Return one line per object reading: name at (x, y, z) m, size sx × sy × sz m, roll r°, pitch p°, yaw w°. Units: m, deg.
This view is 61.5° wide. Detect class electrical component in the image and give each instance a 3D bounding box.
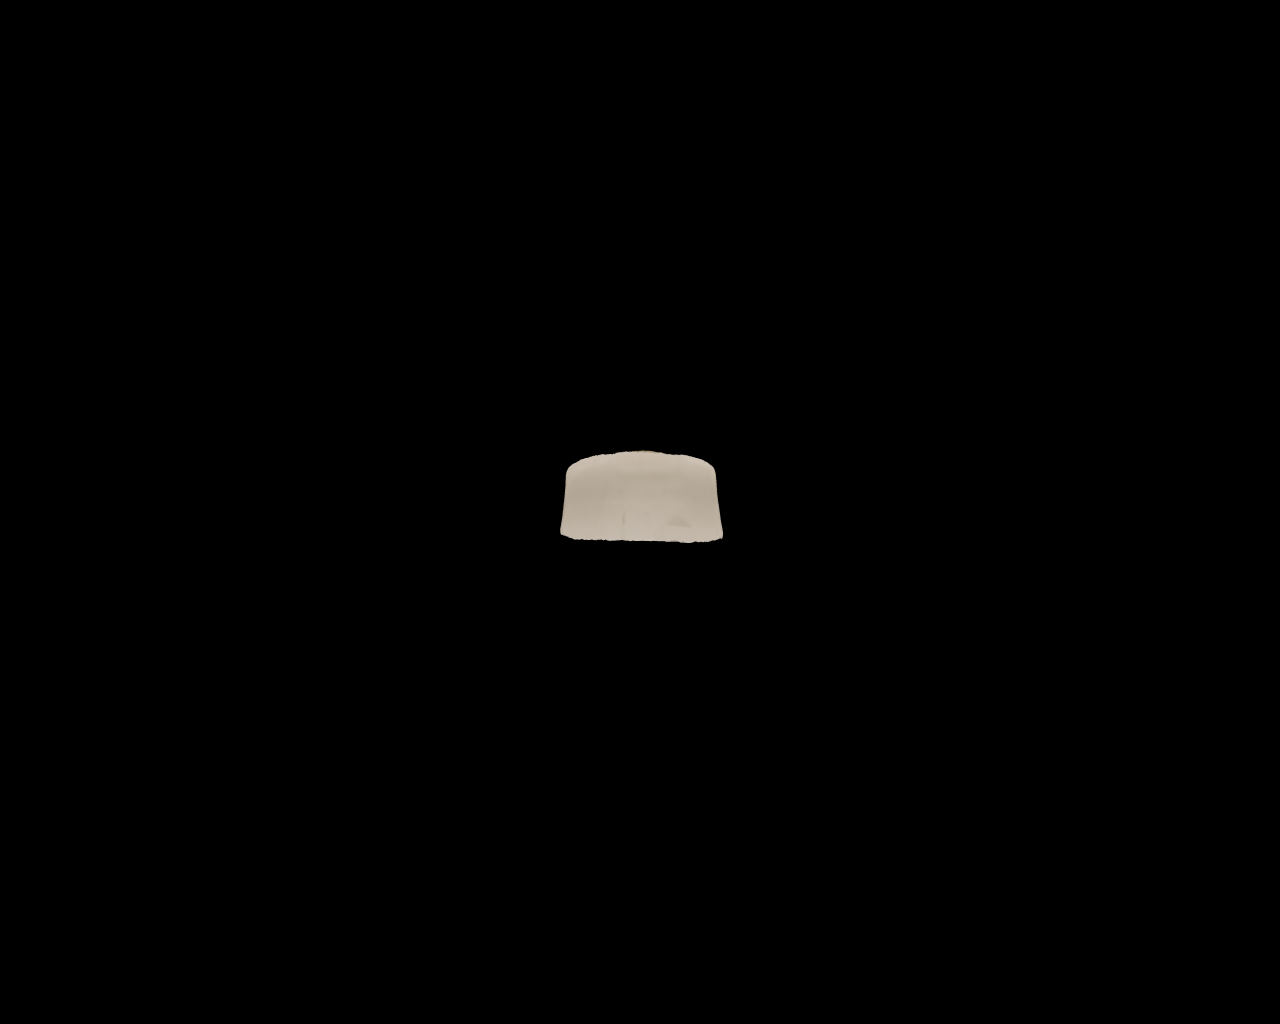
electrical component at (0.001, -0.003, 0.650) m, size 0.099 × 0.064 × 0.099 m, roll 0°, pitch -11°, yaw 0°
